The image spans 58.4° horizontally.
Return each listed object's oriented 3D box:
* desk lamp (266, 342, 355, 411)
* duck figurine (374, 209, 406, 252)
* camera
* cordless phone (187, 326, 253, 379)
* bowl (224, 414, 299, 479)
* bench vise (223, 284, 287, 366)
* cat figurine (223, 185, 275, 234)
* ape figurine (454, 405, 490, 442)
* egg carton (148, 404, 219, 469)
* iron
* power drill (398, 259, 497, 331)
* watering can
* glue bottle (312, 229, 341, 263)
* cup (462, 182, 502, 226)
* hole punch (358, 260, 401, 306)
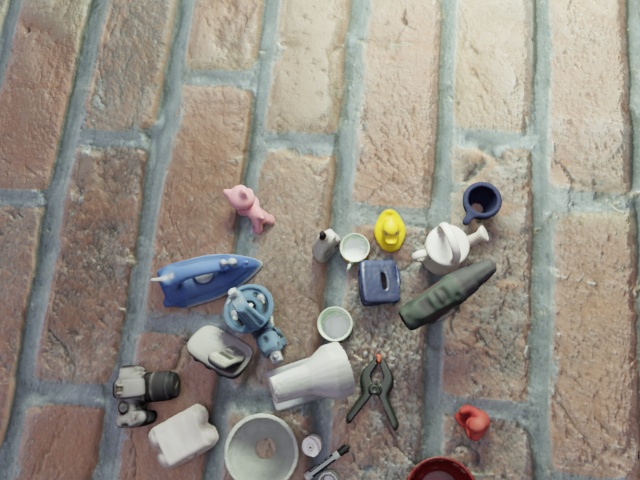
[{"bbox_3d":[-0.026,0.311,1.262,0.203,0.213,0.118,-19,75,-1],"label":"desk lamp"},{"bbox_3d":[0.172,-0.029,1.398,0.077,0.086,0.104,-1,76,4],"label":"duck figurine"},{"bbox_3d":[-0.402,0.361,1.334,0.136,0.101,0.143,-6,76,3],"label":"camera"},{"bbox_3d":[-0.240,0.254,1.305,0.147,0.185,0.094,25,79,10],"label":"cordless phone"},{"bbox_3d":[-0.128,0.479,1.300,0.167,0.075,0.167,-1,76,4],"label":"bowl"},{"bbox_3d":[-0.139,0.177,1.299,0.207,0.220,0.121,40,82,12],"label":"bench vise"},{"bbox_3d":[-0.177,-0.086,1.419,0.067,0.118,0.127,-43,77,-6],"label":"cat figurine"},{"bbox_3d":[0.344,0.409,1.275,0.076,0.092,0.078,-1,76,4],"label":"ape figurine"},{"bbox_3d":[-0.313,0.455,1.321,0.150,0.069,0.107,-30,76,-3],"label":"egg carton"},{"bbox_3d":[-0.272,0.078,1.373,0.258,0.141,0.118,-17,76,0],"label":"iron"},{"bbox_3d":[0.280,0.127,1.289,0.229,0.208,0.075,-33,76,-4],"label":"power drill"},{"bbox_3d":[0.299,0.011,1.323,0.173,0.194,0.101,-39,76,-5],"label":"watering can"},{"bbox_3d":[0.012,0.005,1.355,0.078,0.173,0.037,-43,77,-7],"label":"glue bottle"},{"bbox_3d":[0.379,-0.074,1.390,0.091,0.095,0.118,36,81,12],"label":"cup"},{"bbox_3d":[0.142,0.099,1.366,0.101,0.091,0.108,-7,76,2],"label":"hole punch"}]
